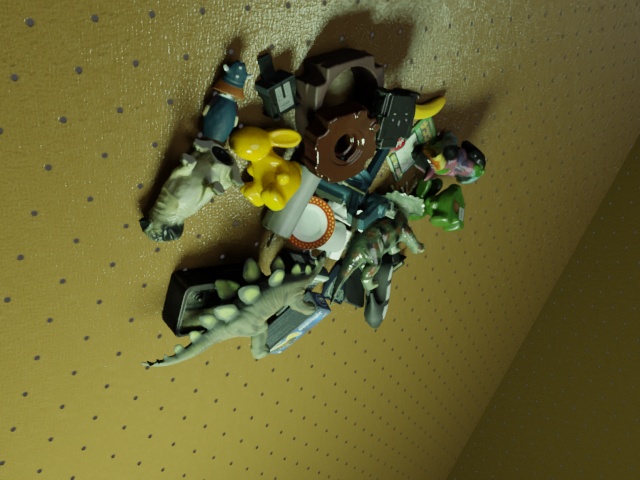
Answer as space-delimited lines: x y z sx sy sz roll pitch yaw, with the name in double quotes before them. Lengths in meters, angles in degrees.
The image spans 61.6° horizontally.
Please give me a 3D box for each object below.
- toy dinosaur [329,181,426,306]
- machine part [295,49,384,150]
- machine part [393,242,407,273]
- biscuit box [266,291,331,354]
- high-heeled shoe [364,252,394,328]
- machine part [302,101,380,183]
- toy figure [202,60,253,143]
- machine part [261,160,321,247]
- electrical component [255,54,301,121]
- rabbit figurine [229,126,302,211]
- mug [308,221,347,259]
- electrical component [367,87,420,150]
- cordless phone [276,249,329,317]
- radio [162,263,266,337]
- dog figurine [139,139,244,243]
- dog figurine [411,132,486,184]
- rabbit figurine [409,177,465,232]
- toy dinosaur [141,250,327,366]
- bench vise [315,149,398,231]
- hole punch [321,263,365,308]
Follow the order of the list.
"toy dinosaur" 0.152 -0.004 1.437 0.405 0.131 0.192 -38 118 -29
"machine part" 0.042 -0.305 1.182 0.201 0.087 0.201 -26 134 -30
"machine part" 0.227 0.049 1.655 0.084 0.039 0.138 -33 138 -13
"biscuit box" -0.067 0.215 1.394 0.202 0.063 0.059 -42 148 20
"high-heeled shoe" 0.173 0.129 1.553 0.249 0.086 0.145 -69 154 -42
"machine part" 0.045 -0.204 1.139 0.179 0.056 0.179 -22 135 -24
"toy figure" -0.179 -0.263 1.011 0.064 0.058 0.154 9 105 -55
"machine part" -0.064 -0.093 1.228 0.079 0.079 0.243 20 100 -50
"electrical component" -0.088 -0.309 1.078 0.075 0.048 0.119 -34 138 -26
"rabbit figurine" -0.109 -0.167 1.107 0.162 0.122 0.173 -46 121 -11
"mug" -0.003 -0.004 1.357 0.107 0.081 0.109 11 112 -34
"electrical component" 0.158 -0.273 1.211 0.115 0.058 0.134 -12 124 -38
"cordless phone" -0.079 0.122 1.367 0.146 0.089 0.184 15 116 -50
"radio" -0.231 0.129 1.215 0.229 0.073 0.131 -6 121 -44
"dog figurine" -0.255 -0.091 1.045 0.190 0.121 0.172 -40 -179 30
"dog figurine" 0.352 -0.210 1.476 0.219 0.192 0.108 -39 160 -56
"rabbit figurine" 0.318 -0.104 1.552 0.121 0.170 0.159 5 86 -50
"toy dinosaur" -0.159 0.155 1.176 0.471 0.105 0.198 -39 132 -22
"bench vise" 0.107 -0.152 1.276 0.240 0.224 0.128 -60 157 -18
"hole punch" 0.069 0.128 1.525 0.142 0.092 0.115 28 65 -49
